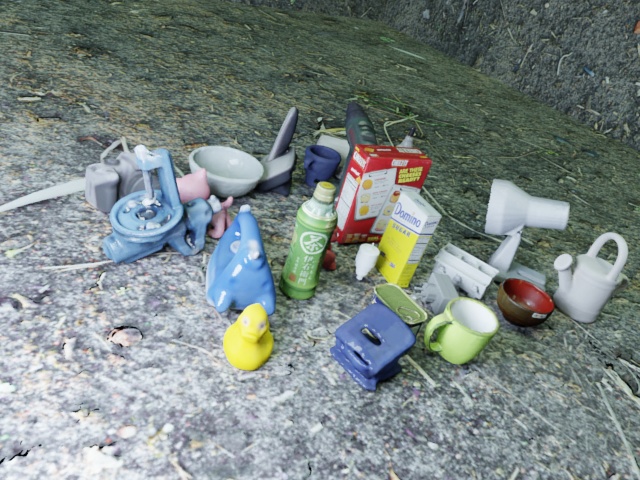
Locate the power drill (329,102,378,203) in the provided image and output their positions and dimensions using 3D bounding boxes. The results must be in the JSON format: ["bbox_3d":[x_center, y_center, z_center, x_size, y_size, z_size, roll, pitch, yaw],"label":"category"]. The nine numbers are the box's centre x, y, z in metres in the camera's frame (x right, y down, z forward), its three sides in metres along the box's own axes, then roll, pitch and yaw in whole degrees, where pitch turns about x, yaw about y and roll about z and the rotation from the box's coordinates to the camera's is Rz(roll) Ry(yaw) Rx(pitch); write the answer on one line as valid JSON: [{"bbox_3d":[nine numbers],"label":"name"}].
[{"bbox_3d":[0.078,-0.199,1.383,0.076,0.208,0.229,6,32,-18],"label":"power drill"}]

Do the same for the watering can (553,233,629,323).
[{"bbox_3d":[0.580,0.073,1.215,0.173,0.194,0.100,-3,36,-31],"label":"watering can"}]

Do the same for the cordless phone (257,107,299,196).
[{"bbox_3d":[-0.092,-0.212,1.341,0.094,0.185,0.147,11,31,-10],"label":"cordless phone"}]

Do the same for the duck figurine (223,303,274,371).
[{"bbox_3d":[-0.103,0.135,0.876,0.077,0.086,0.104,14,31,-5],"label":"duck figurine"}]

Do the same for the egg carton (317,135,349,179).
[{"bbox_3d":[0.036,-0.227,1.542,0.107,0.069,0.150,13,31,-7],"label":"egg carton"}]

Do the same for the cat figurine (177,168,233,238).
[{"bbox_3d":[-0.230,-0.081,1.126,0.127,0.118,0.067,20,31,5],"label":"cat figurine"}]

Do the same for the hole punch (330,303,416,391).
[{"bbox_3d":[0.084,0.167,0.914,0.101,0.091,0.108,-13,42,-41],"label":"hole punch"}]

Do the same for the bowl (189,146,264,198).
[{"bbox_3d":[-0.212,-0.141,1.275,0.167,0.075,0.167,13,31,-8],"label":"bowl"}]

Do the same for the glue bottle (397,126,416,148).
[{"bbox_3d":[0.221,-0.224,1.531,0.078,0.173,0.037,-9,39,-36],"label":"glue bottle"}]

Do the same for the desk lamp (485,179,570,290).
[{"bbox_3d":[0.439,-0.012,1.261,0.203,0.213,0.118,24,31,11],"label":"desk lamp"}]

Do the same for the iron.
[{"bbox_3d":[-0.133,0.014,1.000,0.119,0.141,0.258,6,32,-18],"label":"iron"}]

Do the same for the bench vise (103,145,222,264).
[{"bbox_3d":[-0.270,-0.073,0.993,0.121,0.220,0.208,30,33,20],"label":"bench vise"}]

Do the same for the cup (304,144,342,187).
[{"bbox_3d":[-0.008,-0.172,1.408,0.091,0.095,0.118,31,33,22],"label":"cup"}]

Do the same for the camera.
[{"bbox_3d":[-0.362,-0.108,1.120,0.136,0.101,0.143,35,35,27],"label":"camera"}]

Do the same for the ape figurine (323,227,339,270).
[{"bbox_3d":[0.010,0.004,1.137,0.076,0.092,0.078,20,31,5],"label":"ape figurine"}]
